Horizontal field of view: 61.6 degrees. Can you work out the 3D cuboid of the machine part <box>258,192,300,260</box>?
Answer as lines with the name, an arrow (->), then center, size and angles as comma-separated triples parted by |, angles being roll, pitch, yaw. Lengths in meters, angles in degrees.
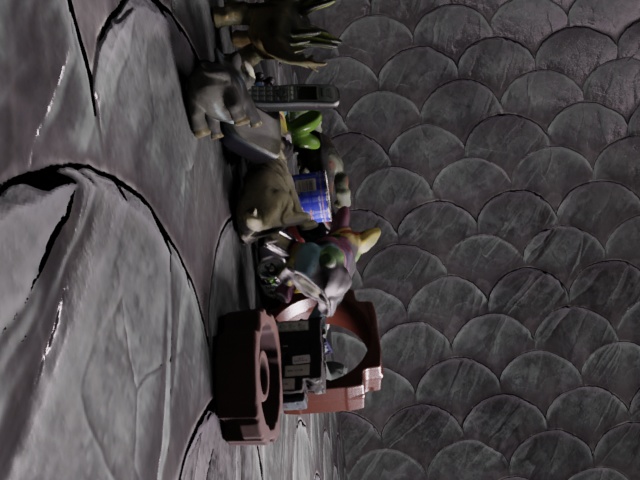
machine part -> -0.072, -0.038, 0.976 | 0.084, 0.039, 0.139 | 25, 61, -36

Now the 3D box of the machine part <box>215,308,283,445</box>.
machine part -> -0.088, 0.173, 0.684 | 0.179, 0.056, 0.179 | -7, 91, -86

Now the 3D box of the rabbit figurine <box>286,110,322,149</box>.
rabbit figurine -> -0.075, -0.235, 1.150 | 0.170, 0.159, 0.121 | -70, 167, -47

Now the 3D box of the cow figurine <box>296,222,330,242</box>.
cow figurine -> 0.000, -0.004, 1.112 | 0.098, 0.068, 0.167 | 51, 1, -31

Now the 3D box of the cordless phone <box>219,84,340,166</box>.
cordless phone -> -0.058, -0.186, 0.829 | 0.088, 0.184, 0.147 | 86, 0, -51

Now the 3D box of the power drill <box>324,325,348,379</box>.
power drill -> 0.002, 0.256, 1.225 | 0.207, 0.086, 0.232 | 74, 29, -44

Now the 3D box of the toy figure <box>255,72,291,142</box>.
toy figure -> -0.103, -0.222, 1.016 | 0.089, 0.082, 0.180 | -43, -125, 56

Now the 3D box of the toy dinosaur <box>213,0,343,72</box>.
toy dinosaur -> -0.068, -0.340, 0.866 | 0.472, 0.199, 0.104 | -95, 174, -53

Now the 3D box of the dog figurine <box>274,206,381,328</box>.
dog figurine -> 0.025, 0.022, 0.894 | 0.219, 0.108, 0.191 | -53, 172, -31

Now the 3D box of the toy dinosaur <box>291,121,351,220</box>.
toy dinosaur -> -0.007, -0.186, 1.244 | 0.405, 0.131, 0.191 | -125, -165, -62

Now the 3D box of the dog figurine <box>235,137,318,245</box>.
dog figurine -> -0.093, -0.099, 0.861 | 0.172, 0.121, 0.190 | 28, 45, -81

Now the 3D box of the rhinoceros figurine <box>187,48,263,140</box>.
rhinoceros figurine -> -0.127, -0.191, 0.699 | 0.190, 0.073, 0.112 | -79, 150, -73

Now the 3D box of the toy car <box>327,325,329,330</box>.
toy car -> -0.027, 0.186, 1.318 | 0.109, 0.103, 0.161 | -93, 177, -61

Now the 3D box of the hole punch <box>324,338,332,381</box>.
hole punch -> -0.029, 0.237, 1.018 | 0.142, 0.116, 0.092 | 70, 21, -70

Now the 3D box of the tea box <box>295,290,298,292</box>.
tea box -> -0.051, 0.079, 1.159 | 0.169, 0.098, 0.068 | 50, 34, -87

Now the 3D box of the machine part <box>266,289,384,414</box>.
machine part -> 0.001, 0.186, 0.912 | 0.201, 0.201, 0.087 | -94, 178, -47

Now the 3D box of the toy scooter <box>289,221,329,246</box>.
toy scooter -> -0.036, -0.023, 1.300 | 0.075, 0.135, 0.184 | 82, 5, -46

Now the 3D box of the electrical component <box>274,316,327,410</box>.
electrical component -> -0.049, 0.187, 0.812 | 0.058, 0.115, 0.134 | 75, 14, -48
